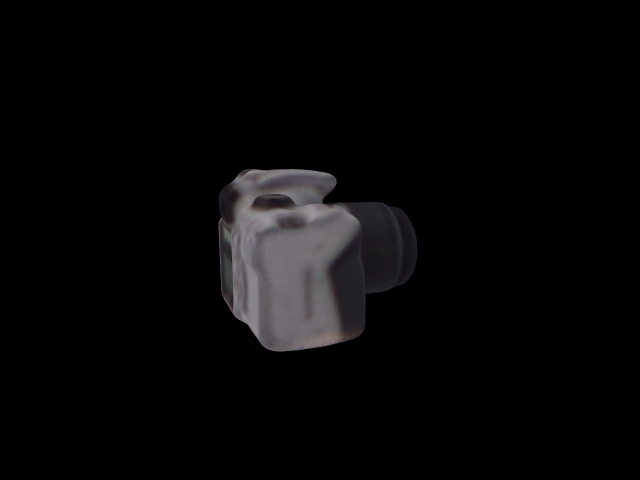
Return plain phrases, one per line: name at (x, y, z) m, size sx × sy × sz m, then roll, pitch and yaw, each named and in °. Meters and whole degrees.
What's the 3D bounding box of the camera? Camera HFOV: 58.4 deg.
camera at (0.004, 0.001, 0.400) m, size 0.137 × 0.101 × 0.143 m, roll -4°, pitch 11°, yaw -20°
